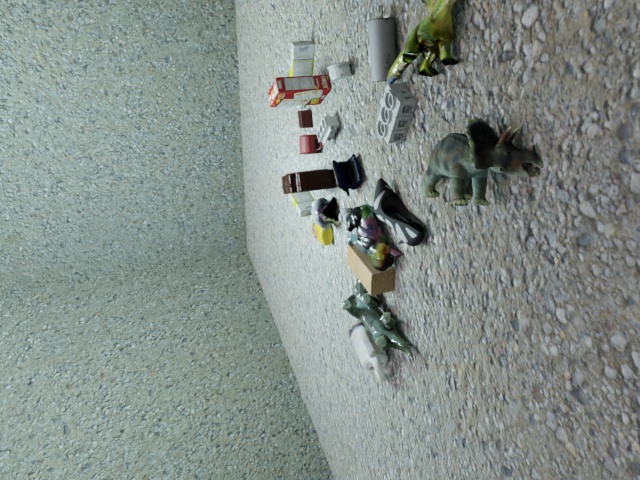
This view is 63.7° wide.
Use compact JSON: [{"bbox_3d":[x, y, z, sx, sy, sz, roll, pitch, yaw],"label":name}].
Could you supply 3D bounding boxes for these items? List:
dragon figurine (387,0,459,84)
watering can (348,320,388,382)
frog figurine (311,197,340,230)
[{"bbox_3d":[0.256,-0.531,1.230,0.410,0.122,0.243,-172,90,-70],"label":"dragon figurine"},{"bbox_3d":[0.181,0.390,1.878,0.340,0.104,0.229,70,176,-57],"label":"watering can"},{"bbox_3d":[0.007,-0.110,2.187,0.159,0.124,0.136,-9,111,61],"label":"frog figurine"}]
